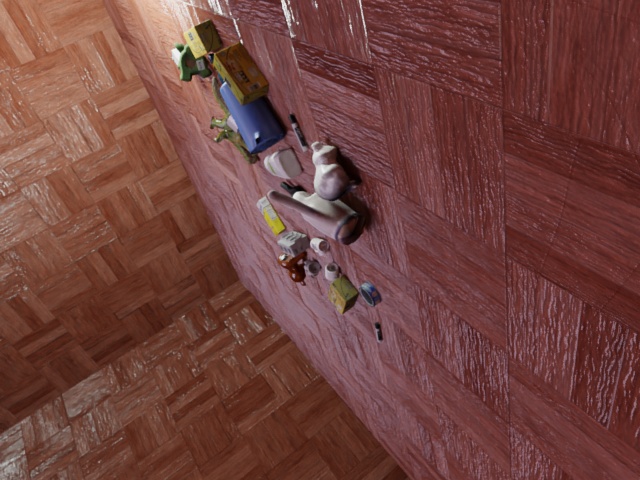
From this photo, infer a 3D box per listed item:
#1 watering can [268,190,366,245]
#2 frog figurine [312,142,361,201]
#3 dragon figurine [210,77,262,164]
[{"bbox_3d":[0.004,-0.074,1.475,0.226,0.103,0.348,34,-164,21],"label":"watering can"},{"bbox_3d":[0.018,-0.190,1.419,0.158,0.122,0.139,49,-176,-13],"label":"frog figurine"},{"bbox_3d":[-0.304,-0.427,1.981,0.244,0.124,0.402,34,159,14],"label":"dragon figurine"}]
